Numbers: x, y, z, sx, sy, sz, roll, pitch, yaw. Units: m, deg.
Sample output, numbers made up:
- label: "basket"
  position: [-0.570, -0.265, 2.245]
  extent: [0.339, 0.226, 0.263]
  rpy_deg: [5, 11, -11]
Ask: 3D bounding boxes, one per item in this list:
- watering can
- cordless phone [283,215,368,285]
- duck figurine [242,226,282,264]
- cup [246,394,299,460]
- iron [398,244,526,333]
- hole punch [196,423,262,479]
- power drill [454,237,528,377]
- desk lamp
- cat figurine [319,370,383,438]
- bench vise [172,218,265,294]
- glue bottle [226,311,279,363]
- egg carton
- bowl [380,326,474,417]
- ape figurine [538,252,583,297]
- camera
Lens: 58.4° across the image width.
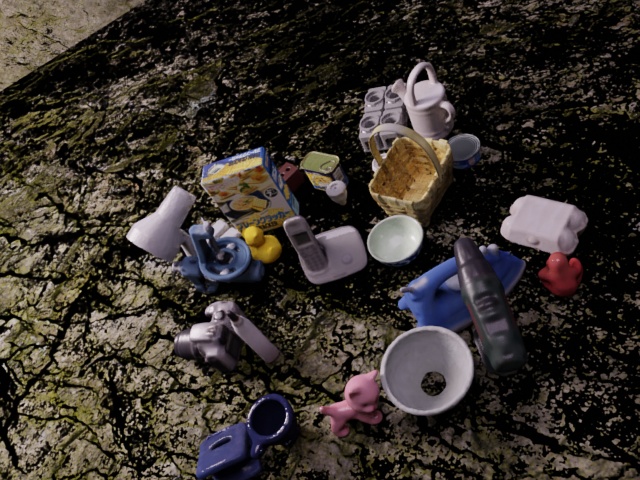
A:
- label: "watering can"
  position: [0.246, -0.338, 1.374]
  extent: [0.172, 0.195, 0.101]
  rpy_deg: [8, 59, 31]
- label: "cordless phone"
  position: [0.011, 0.004, 1.225]
  extent: [0.147, 0.186, 0.094]
  rpy_deg: [-21, 48, 9]
- label: "duck figurine"
  position: [-0.145, 0.005, 1.368]
  extent: [0.104, 0.086, 0.077]
  rpy_deg: [27, 70, 38]
- label: "cup"
  position: [-0.082, 0.356, 1.056]
  extent: [0.091, 0.095, 0.118]
  rpy_deg: [7, 58, 30]
- label: "iron"
  position: [0.267, 0.072, 1.078]
  extent: [0.258, 0.142, 0.118]
  rpy_deg: [-31, 47, 1]
- label: "hole punch"
  position: [-0.177, 0.398, 1.072]
  extent: [0.108, 0.091, 0.101]
  rpy_deg: [-27, 47, 4]
- label: "power drill"
  position: [0.289, 0.133, 0.974]
  extent: [0.075, 0.209, 0.229]
  rpy_deg: [-21, 48, 10]
- label: "desk lamp"
  position: [-0.332, -0.018, 1.390]
  extent: [0.117, 0.214, 0.203]
  rpy_deg: [29, 71, 39]
- label: "cat figurine"
  position: [0.059, 0.288, 1.026]
  extent: [0.127, 0.118, 0.067]
  rpy_deg: [-25, 48, 6]
- label: "bench vise"
  position: [-0.256, 0.045, 1.299]
  extent: [0.207, 0.220, 0.121]
  rpy_deg: [-22, 48, 9]
- label: "glue bottle"
  position: [-0.147, 0.187, 1.167]
  extent: [0.037, 0.174, 0.077]
  rpy_deg: [-47, 49, -13]
- label: "egg carton"
  position: [0.437, -0.027, 1.123]
  extent: [0.149, 0.070, 0.107]
  rpy_deg: [19, 64, 35]
- label: "bowl"
  position: [0.197, 0.243, 1.024]
  extent: [0.167, 0.075, 0.167]
  rpy_deg: [-13, 50, 16]
- label: "ape figurine"
  position: [0.437, 0.055, 1.043]
  extent: [0.077, 0.092, 0.076]
  rpy_deg: [-6, 52, 22]
- label: "camera"
  position: [-0.247, 0.206, 1.250]
  extent: [0.136, 0.101, 0.143]
  rpy_deg: [-7, 52, 21]
